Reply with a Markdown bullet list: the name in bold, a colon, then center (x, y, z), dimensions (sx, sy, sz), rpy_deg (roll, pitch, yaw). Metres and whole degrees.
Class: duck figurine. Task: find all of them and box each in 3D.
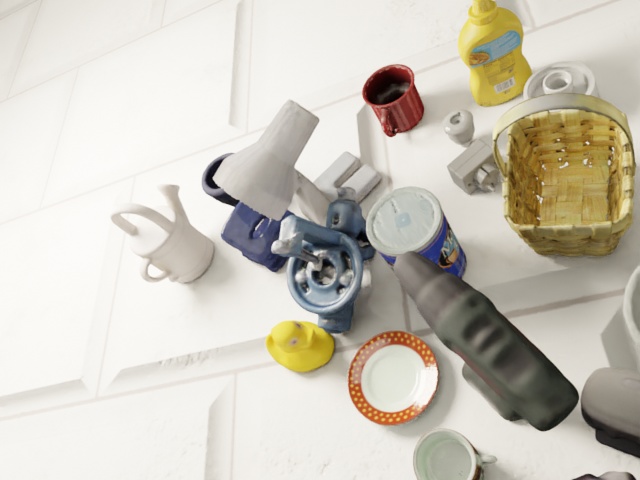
- **duck figurine**: center (-0.041, 0.146, 0.836), dimensions (0.104, 0.086, 0.077), rpy_deg (-2, 61, 27)

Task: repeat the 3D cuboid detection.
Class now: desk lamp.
- **desk lamp**: center (-0.037, -0.107, 0.905), dimensions (0.203, 0.214, 0.117), rpy_deg (-46, 51, -4)

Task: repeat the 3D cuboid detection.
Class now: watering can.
- **watering can**: center (-0.279, -0.016, 0.993), dimensions (0.100, 0.195, 0.172), rpy_deg (-22, 54, 15)

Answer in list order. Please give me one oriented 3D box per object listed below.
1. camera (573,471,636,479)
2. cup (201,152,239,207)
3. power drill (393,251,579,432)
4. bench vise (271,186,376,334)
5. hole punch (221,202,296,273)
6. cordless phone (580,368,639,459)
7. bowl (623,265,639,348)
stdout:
- **camera**: center (0.270, 0.312, 0.558), dimensions (0.143, 0.101, 0.136), rpy_deg (-28, 52, 11)
- **cup**: center (-0.142, -0.095, 1.030), dimensions (0.117, 0.095, 0.092), rpy_deg (11, 68, 33)
- **power drill**: center (0.187, 0.125, 0.647), dimensions (0.075, 0.209, 0.228), rpy_deg (-44, 51, -2)
- **bench vise**: center (-0.003, 0.006, 0.814), dimensions (0.121, 0.220, 0.207), rpy_deg (-16, 55, 19)
- **hole punch**: center (-0.094, -0.017, 0.960), dimensions (0.100, 0.091, 0.109), rpy_deg (24, 75, 37)
- **cordless phone**: center (0.334, 0.160, 0.561), dimensions (0.147, 0.186, 0.094), rpy_deg (10, 67, 32)
- **bowl**: center (0.425, 0.088, 0.628), dimensions (0.167, 0.075, 0.167), rpy_deg (-13, 56, 21)
